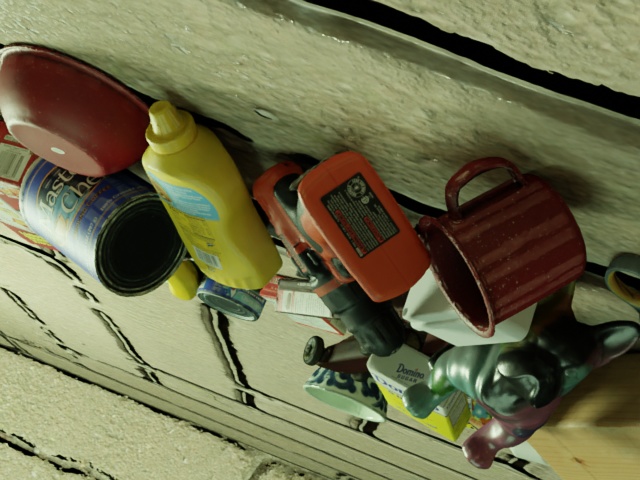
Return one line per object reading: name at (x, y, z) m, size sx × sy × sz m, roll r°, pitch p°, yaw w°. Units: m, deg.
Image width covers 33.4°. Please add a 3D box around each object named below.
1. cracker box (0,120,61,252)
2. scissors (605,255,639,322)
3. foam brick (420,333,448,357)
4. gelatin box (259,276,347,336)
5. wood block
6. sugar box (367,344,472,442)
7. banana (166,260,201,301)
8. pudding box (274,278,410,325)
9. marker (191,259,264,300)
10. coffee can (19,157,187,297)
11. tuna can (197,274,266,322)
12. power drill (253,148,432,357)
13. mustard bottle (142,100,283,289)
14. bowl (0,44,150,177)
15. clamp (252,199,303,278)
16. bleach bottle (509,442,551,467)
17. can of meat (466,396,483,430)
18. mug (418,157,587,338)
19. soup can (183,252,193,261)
cracker box at (-0.302, -0.052, 1.149) m, size 0.164 × 0.072 × 0.213 m, roll 14°, pitch 162°, yaw 29°
scissors at (0.282, 0.064, 0.850) m, size 0.096 × 0.016 × 0.201 m, roll 11°, pitch 159°, yaw 35°
foam brick at (0.154, 0.110, 1.087) m, size 0.078 × 0.053 × 0.051 m, roll 31°, pitch 161°, yaw -19°
gelatin box at (-0.015, 0.074, 1.230) m, size 0.073 × 0.030 × 0.089 m, roll 11°, pitch 159°, yaw 38°
wood block at (0.287, 0.165, 0.970) m, size 0.090 × 0.090 × 0.206 m, roll 46°, pitch 154°, yaw -14°
sugar box at (0.109, 0.161, 1.139) m, size 0.093 × 0.048 × 0.176 m, roll 27°, pitch 169°, yaw 21°
banana at (-0.183, 0.041, 1.330) m, size 0.069 × 0.037 × 0.198 m, roll 19°, pitch 163°, yaw 4°
pudding box at (0.025, 0.063, 1.074) m, size 0.113 × 0.039 × 0.090 m, roll 11°, pitch 173°, yaw -41°
marker at (-0.107, 0.038, 1.255) m, size 0.121 × 0.020 × 0.020 m, roll 31°, pitch 161°, yaw -26°
coffee can at (-0.203, -0.022, 1.000) m, size 0.140 × 0.103 × 0.102 m, roll 31°, pitch 172°, yaw 41°
tuna can at (-0.109, 0.069, 1.326) m, size 0.086 × 0.033 × 0.086 m, roll 21°, pitch 163°, yaw 7°
power drill at (0.022, 0.012, 0.811) m, size 0.184 × 0.057 × 0.188 m, roll 54°, pitch 166°, yaw -2°
mustard bottle at (-0.100, -0.042, 0.903) m, size 0.096 × 0.058 × 0.191 m, roll 24°, pitch 151°, yaw 37°
bowl at (-0.216, -0.101, 0.923) m, size 0.162 × 0.055 × 0.162 m, roll 21°, pitch 163°, yaw 7°
clamp at (-0.007, 0.001, 0.991) m, size 0.210 × 0.036 × 0.164 m, roll 9°, pitch 159°, yaw 46°
bleach bottle at (0.315, 0.238, 1.188) m, size 0.251 × 0.068 × 0.102 m, roll 9°, pitch 157°, yaw 19°
can of meat at (0.196, 0.197, 1.288) m, size 0.084 × 0.057 × 0.102 m, roll 6°, pitch 157°, yaw 37°
mug at (0.120, -0.003, 0.716) m, size 0.117 × 0.081 × 0.093 m, roll 67°, pitch 169°, yaw -25°
soup can at (-0.152, -0.009, 1.093) m, size 0.068 × 0.068 × 0.102 m, roll 29°, pitch 163°, yaw -18°
